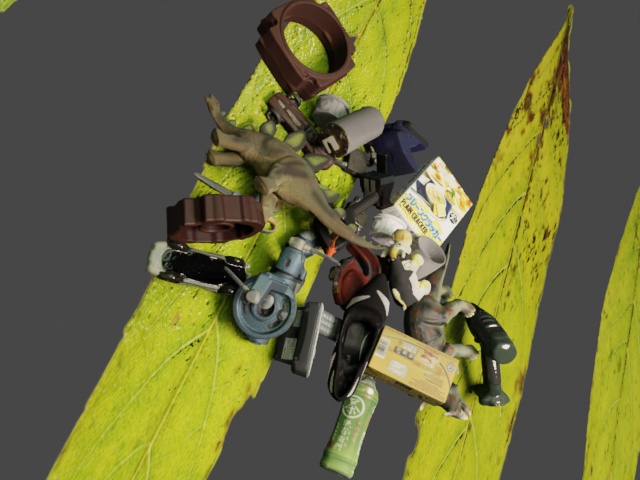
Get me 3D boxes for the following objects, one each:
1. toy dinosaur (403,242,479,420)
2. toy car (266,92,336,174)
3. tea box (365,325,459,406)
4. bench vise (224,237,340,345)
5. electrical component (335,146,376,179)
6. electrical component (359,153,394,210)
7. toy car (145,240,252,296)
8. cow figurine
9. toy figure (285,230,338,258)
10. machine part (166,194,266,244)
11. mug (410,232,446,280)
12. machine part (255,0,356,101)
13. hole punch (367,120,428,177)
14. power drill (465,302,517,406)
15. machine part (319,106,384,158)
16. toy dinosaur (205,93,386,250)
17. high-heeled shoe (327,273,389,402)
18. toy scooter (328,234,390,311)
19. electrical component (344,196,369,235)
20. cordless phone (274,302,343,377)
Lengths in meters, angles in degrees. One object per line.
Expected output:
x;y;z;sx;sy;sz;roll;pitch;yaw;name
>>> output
0.254;0.203;1.234;0.192;0.131;0.405;3;70;-32;toy dinosaur
-0.036;-0.241;1.192;0.089;0.053;0.202;-45;105;-29;toy car
0.185;0.257;1.099;0.170;0.068;0.098;27;67;3;tea box
-0.085;0.089;0.983;0.129;0.240;0.223;35;87;12;bench vise
0.087;-0.192;1.260;0.102;0.045;0.078;27;64;-24;electrical component
0.132;-0.135;1.233;0.048;0.075;0.119;-19;119;-35;electrical component
-0.220;0.054;0.998;0.201;0.056;0.073;18;75;-31;toy car
0.176;0.064;1.173;0.098;0.068;0.167;-34;112;-39;cow figurine
-0.002;-0.002;1.146;0.154;0.057;0.064;-26;72;-32;toy figure
-0.189;-0.037;0.974;0.179;0.179;0.056;1;76;-32;machine part
0.217;0.044;1.248;0.109;0.107;0.081;48;35;11;mug
-0.028;-0.440;1.225;0.201;0.087;0.201;-40;102;-33;machine part
0.178;-0.213;1.277;0.115;0.142;0.092;35;70;-30;hole punch
0.399;0.274;1.284;0.086;0.232;0.207;0;100;-6;power drill
0.072;-0.239;1.178;0.243;0.079;0.079;-36;99;-48;machine part
-0.066;-0.127;1.077;0.198;0.105;0.471;-35;80;-37;toy dinosaur
0.074;0.187;1.044;0.086;0.145;0.248;18;99;8;high-heeled shoe
0.079;0.062;1.175;0.184;0.075;0.135;-36;100;-37;toy scooter
0.082;-0.054;1.237;0.063;0.021;0.094;37;60;-20;electrical component
0.006;0.215;1.098;0.184;0.089;0.146;33;61;-43;cordless phone
